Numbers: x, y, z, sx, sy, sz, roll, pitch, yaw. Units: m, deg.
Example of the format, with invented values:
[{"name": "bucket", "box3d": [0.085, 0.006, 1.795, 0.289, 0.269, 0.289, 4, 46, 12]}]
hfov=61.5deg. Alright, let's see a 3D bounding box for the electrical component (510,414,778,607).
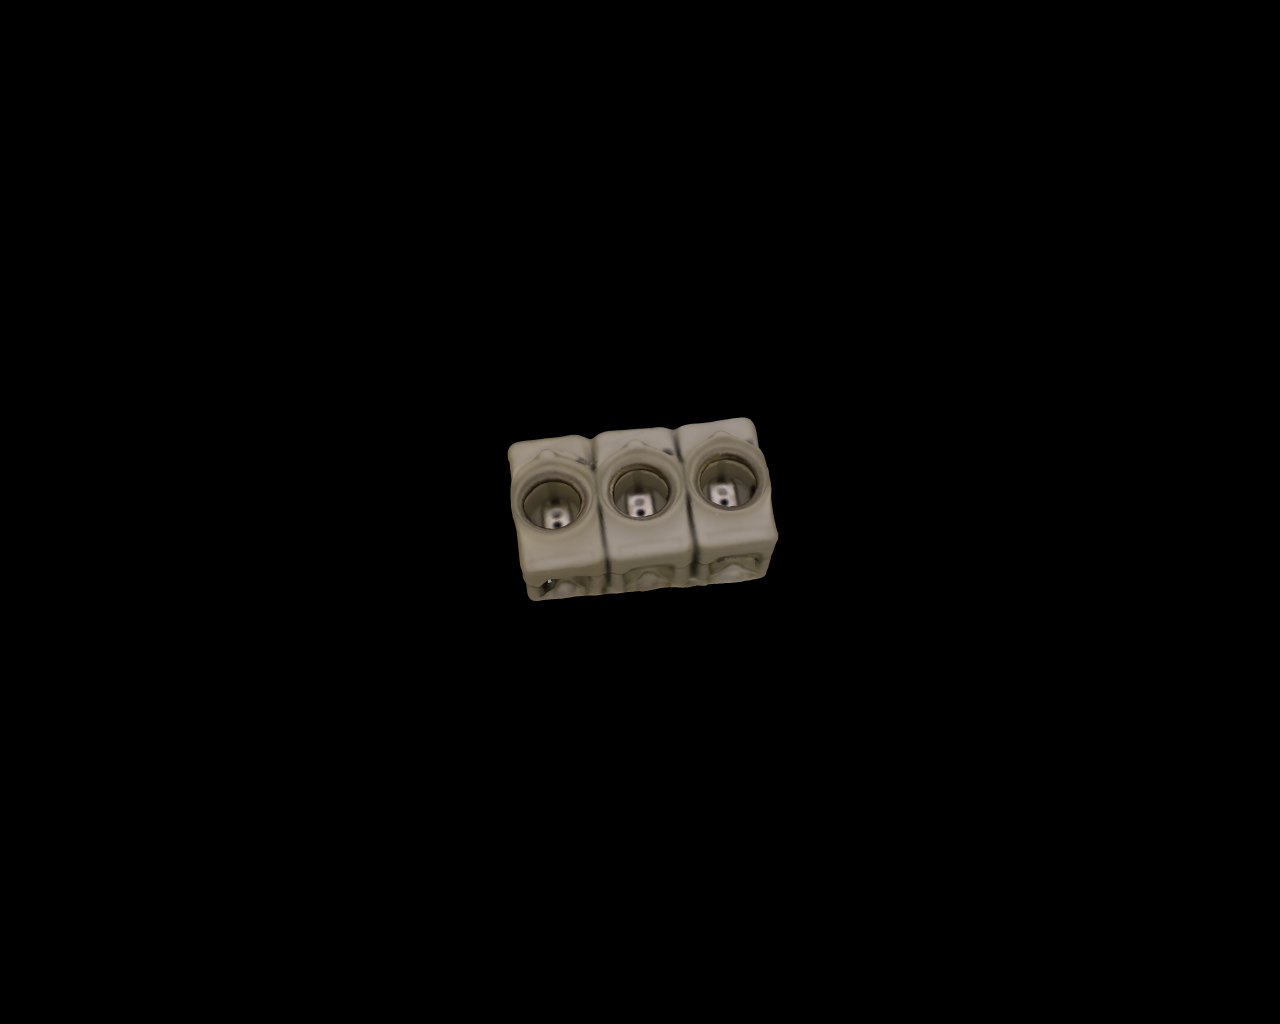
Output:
[{"name": "electrical component", "box3d": [0.001, -0.003, 0.650, 0.150, 0.089, 0.061, -6, -27, -3]}]
